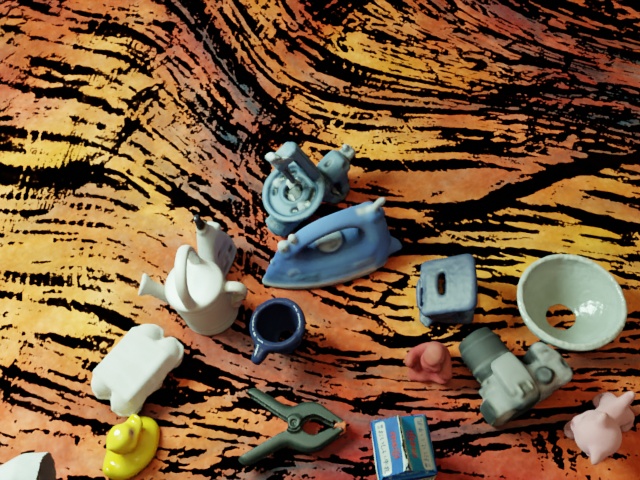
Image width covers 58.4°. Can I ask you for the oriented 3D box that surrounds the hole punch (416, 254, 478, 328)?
[{"bbox_3d":[0.213,0.084,0.964,0.101,0.091,0.108,1,61,7],"label":"hole punch"}]

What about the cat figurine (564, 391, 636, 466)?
[{"bbox_3d":[0.408,0.265,0.823,0.128,0.118,0.067,-38,63,-14],"label":"cat figurine"}]

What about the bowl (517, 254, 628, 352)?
[{"bbox_3d":[0.401,0.111,0.935,0.167,0.075,0.167,-3,60,5],"label":"bowl"}]

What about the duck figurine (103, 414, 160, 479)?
[{"bbox_3d":[-0.305,0.320,0.895,0.077,0.086,0.105,25,66,19],"label":"duck figurine"}]

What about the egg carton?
[{"bbox_3d":[-0.306,0.216,0.963,0.107,0.069,0.150,30,68,21],"label":"egg carton"}]

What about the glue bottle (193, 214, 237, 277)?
[{"bbox_3d":[-0.192,0.004,1.009,0.037,0.173,0.078,14,63,15],"label":"glue bottle"}]

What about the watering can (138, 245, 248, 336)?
[{"bbox_3d":[-0.213,0.082,0.955,0.173,0.194,0.100,-20,60,-5],"label":"watering can"}]

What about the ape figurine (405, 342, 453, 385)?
[{"bbox_3d":[0.177,0.191,0.907,0.076,0.092,0.077,-41,64,-16],"label":"ape figurine"}]

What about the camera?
[{"bbox_3d":[0.292,0.194,0.887,0.143,0.101,0.136,-28,61,-9],"label":"camera"}]

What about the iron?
[{"bbox_3d":[0.009,0.004,1.004,0.258,0.141,0.118,-21,60,-5],"label":"iron"}]

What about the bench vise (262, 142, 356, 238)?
[{"bbox_3d":[-0.031,-0.126,1.036,0.121,0.220,0.208,26,67,20],"label":"bench vise"}]

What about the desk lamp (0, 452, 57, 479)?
[{"bbox_3d":[-0.449,0.378,0.805,0.203,0.214,0.118,-9,60,2],"label":"desk lamp"}]

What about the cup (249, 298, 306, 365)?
[{"bbox_3d":[-0.070,0.165,0.949,0.091,0.095,0.118,24,66,19],"label":"cup"}]
